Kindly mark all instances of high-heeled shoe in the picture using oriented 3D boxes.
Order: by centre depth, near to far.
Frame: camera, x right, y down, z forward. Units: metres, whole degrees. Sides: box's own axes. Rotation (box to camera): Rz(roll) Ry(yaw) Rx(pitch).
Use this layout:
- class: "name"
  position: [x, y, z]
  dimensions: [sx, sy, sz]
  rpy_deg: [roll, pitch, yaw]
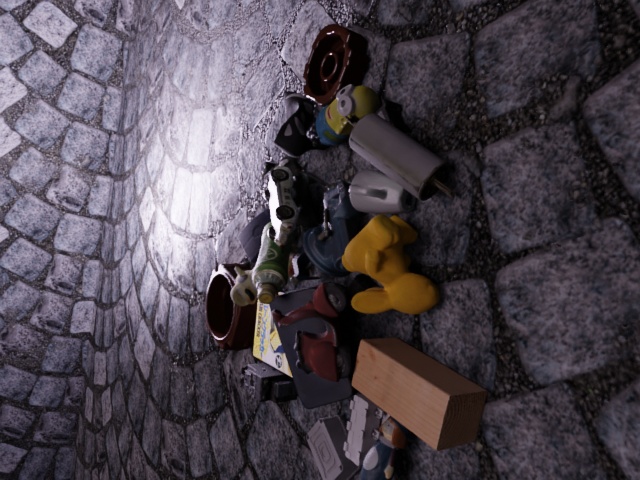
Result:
- class: "high-heeled shoe"
  position: [-0.078, -0.270, 1.211]
  dimensions: [0.086, 0.145, 0.249]
  rpy_deg: [-59, 45, 32]

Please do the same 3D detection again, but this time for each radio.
- class: "radio"
  position: [-0.003, 0.202, 1.051]
  dimensions: [0.131, 0.073, 0.229]
  rpy_deg: [-22, 86, 32]

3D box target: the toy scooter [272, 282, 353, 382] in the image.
- class: "toy scooter"
  position: [-0.012, 0.165, 0.946]
  dimensions: [0.075, 0.135, 0.183]
  rpy_deg: [-79, -17, -78]

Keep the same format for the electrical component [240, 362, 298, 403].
- class: "electrical component"
  position: [-0.102, 0.319, 1.212]
  dimensions: [0.134, 0.115, 0.058]
  rpy_deg: [9, 98, 55]

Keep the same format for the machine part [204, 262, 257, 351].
- class: "machine part"
  position: [-0.232, 0.177, 1.435]
  dimensions: [0.201, 0.087, 0.201]
  rpy_deg: [38, 116, 50]

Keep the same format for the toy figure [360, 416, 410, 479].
- class: "toy figure"
  position: [0.120, 0.355, 0.922]
  dimensions: [0.064, 0.057, 0.154]
  rpy_deg: [24, 89, 41]

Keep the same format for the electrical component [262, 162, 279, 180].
- class: "electrical component"
  position: [-0.108, -0.152, 1.327]
  dimensions: [0.078, 0.045, 0.102]
  rpy_deg: [-40, 55, 47]

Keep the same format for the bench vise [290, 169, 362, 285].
- class: "bench vise"
  position: [0.007, -0.001, 1.093]
  dimensions: [0.240, 0.129, 0.224]
  rpy_deg: [-48, 47, 36]

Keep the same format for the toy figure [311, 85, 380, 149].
- class: "toy figure"
  position: [0.048, -0.248, 1.089]
  dimensions: [0.180, 0.089, 0.082]
  rpy_deg: [-38, 71, 57]

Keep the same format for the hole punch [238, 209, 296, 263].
- class: "hole punch"
  position: [-0.132, -0.007, 1.314]
  dimensions: [0.115, 0.092, 0.142]
  rpy_deg: [-62, 38, 24]

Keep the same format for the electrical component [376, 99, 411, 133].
- class: "electrical component"
  position: [0.112, -0.200, 1.021]
  dimensions: [0.119, 0.048, 0.075]
  rpy_deg: [-40, 55, 43]

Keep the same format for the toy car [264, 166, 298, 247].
- class: "toy car"
  position: [-0.080, -0.074, 1.126]
  dimensions: [0.202, 0.056, 0.073]
  rpy_deg: [-101, 26, -42]

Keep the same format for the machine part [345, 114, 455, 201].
- class: "machine part"
  position: [0.133, -0.143, 0.918]
  dimensions: [0.243, 0.079, 0.079]
  rpy_deg: [41, 121, 27]

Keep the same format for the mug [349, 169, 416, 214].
- class: "mug"
  position: [0.112, -0.085, 0.967]
  dimensions: [0.107, 0.109, 0.080]
  rpy_deg: [14, 92, 41]

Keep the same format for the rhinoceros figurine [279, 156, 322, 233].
- class: "rhinoceros figurine"
  position: [-0.055, -0.105, 1.224]
  dimensions: [0.112, 0.073, 0.190]
  rpy_deg: [-49, 50, 42]

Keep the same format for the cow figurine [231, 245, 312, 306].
- class: "cow figurine"
  position: [-0.124, 0.080, 1.235]
  dimensions: [0.195, 0.085, 0.127]
  rpy_deg: [-37, 32, 1]

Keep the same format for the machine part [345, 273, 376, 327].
- class: "machine part"
  position: [0.060, 0.123, 1.067]
  dimensions: [0.138, 0.039, 0.084]
  rpy_deg: [-58, 46, 34]

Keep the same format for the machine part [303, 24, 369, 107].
- class: "machine part"
  position: [0.032, -0.367, 1.144]
  dimensions: [0.179, 0.056, 0.179]
  rpy_deg: [-11, 76, 54]

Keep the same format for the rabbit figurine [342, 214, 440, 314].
- class: "rabbit figurine"
  position: [0.121, 0.061, 0.915]
  dimensions: [0.162, 0.122, 0.173]
  rpy_deg: [-45, 76, 12]
